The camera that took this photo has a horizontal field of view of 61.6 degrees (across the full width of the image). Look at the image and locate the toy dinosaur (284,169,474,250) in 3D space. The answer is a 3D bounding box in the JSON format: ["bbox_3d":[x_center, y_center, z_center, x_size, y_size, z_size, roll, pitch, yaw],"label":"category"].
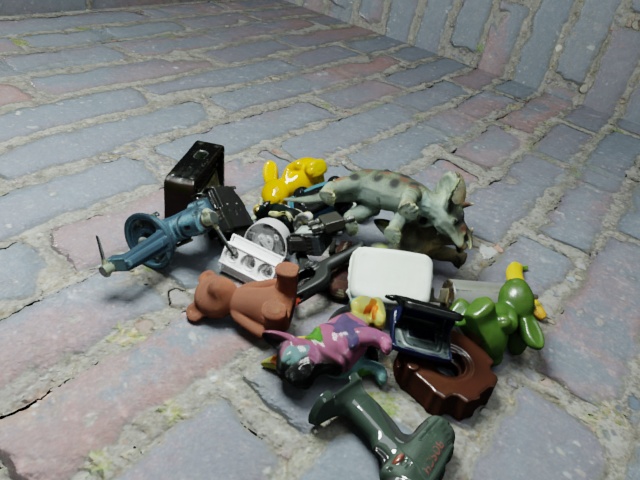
[{"bbox_3d":[0.136,-0.094,1.147,0.405,0.131,0.192,20,40,25],"label":"toy dinosaur"}]

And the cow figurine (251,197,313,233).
[{"bbox_3d":[-0.104,-0.053,1.213,0.168,0.068,0.098,16,-2,37],"label":"cow figurine"}]

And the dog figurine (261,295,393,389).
[{"bbox_3d":[0.008,0.173,0.926,0.219,0.108,0.192,3,36,-7],"label":"dog figurine"}]

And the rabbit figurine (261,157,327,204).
[{"bbox_3d":[-0.081,-0.143,1.352,0.173,0.121,0.163,-36,51,-25],"label":"rabbit figurine"}]

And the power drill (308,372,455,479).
[{"bbox_3d":[0.081,0.300,0.783,0.208,0.085,0.232,32,37,31],"label":"power drill"}]

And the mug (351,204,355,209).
[{"bbox_3d":[0.076,-0.092,1.352,0.107,0.080,0.109,35,48,22],"label":"mug"}]

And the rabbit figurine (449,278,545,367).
[{"bbox_3d":[0.354,0.147,1.018,0.170,0.121,0.159,-36,84,-21],"label":"rabbit figurine"}]

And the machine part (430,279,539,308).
[{"bbox_3d":[0.341,0.125,1.117,0.243,0.079,0.079,4,35,-11],"label":"machine part"}]

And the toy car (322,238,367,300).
[{"bbox_3d":[0.055,0.055,1.157,0.089,0.053,0.202,11,35,5],"label":"toy car"}]

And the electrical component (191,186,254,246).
[{"bbox_3d":[-0.203,-0.050,1.164,0.134,0.058,0.115,63,23,3],"label":"electrical component"}]

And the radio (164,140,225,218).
[{"bbox_3d":[-0.288,-0.132,1.251,0.073,0.131,0.230,11,34,2],"label":"radio"}]

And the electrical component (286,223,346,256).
[{"bbox_3d":[-0.002,-0.003,1.110,0.119,0.047,0.075,-1,27,20],"label":"electrical component"}]

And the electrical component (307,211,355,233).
[{"bbox_3d":[0.023,-0.037,1.088,0.094,0.021,0.063,-16,23,-8],"label":"electrical component"}]

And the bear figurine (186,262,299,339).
[{"bbox_3d":[-0.142,0.097,0.959,0.196,0.131,0.120,15,56,6],"label":"bear figurine"}]

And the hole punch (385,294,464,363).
[{"bbox_3d":[0.180,0.151,0.939,0.142,0.092,0.116,11,3,1],"label":"hole punch"}]

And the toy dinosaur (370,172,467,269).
[{"bbox_3d":[0.233,-0.010,1.199,0.199,0.105,0.471,35,54,25],"label":"toy dinosaur"}]

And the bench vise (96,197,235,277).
[{"bbox_3d":[-0.308,0.003,1.025,0.224,0.128,0.240,1,25,30],"label":"bench vise"}]

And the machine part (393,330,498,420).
[{"bbox_3d":[0.223,0.229,0.951,0.179,0.056,0.179,9,34,-6],"label":"machine part"}]

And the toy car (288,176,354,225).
[{"bbox_3d":[0.010,-0.078,1.277,0.162,0.102,0.109,-23,63,15],"label":"toy car"}]
